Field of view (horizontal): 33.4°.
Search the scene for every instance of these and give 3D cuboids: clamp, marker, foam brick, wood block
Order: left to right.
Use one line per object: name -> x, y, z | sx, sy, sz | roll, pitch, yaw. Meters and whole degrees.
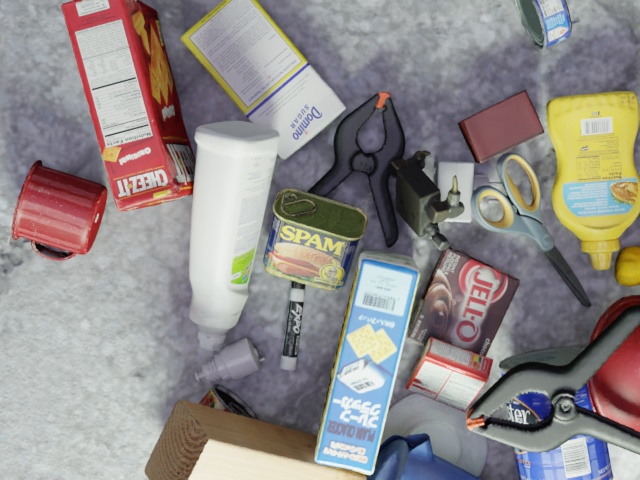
wood block -> -0.067, 0.248, 1.133 | 0.205, 0.090, 0.091 | 21, 99, -33
marker -> -0.029, 0.087, 1.206 | 0.020, 0.020, 0.121 | 8, 94, 1
clamp -> 0.037, -0.082, 1.183 | 0.120, 0.039, 0.171 | 7, 97, -4
foam brick -> 0.197, -0.123, 1.168 | 0.078, 0.053, 0.051 | -26, 93, 3
clamp -> 0.256, 0.173, 1.088 | 0.210, 0.036, 0.164 | -20, 93, 9

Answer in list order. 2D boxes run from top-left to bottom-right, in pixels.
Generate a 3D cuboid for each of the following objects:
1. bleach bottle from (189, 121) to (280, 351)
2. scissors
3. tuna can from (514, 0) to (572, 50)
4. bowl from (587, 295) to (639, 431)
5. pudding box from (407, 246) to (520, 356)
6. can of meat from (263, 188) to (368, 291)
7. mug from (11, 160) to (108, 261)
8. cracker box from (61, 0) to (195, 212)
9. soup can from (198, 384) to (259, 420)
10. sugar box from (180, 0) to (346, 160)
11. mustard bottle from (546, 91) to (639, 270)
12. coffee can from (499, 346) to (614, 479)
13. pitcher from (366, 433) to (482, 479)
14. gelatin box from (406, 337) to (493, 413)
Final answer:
bleach bottle -> -0.105, 0.002, 1.150 | 0.068, 0.102, 0.251 | 18, 108, 23
scissors -> 0.228, 0.004, 1.167 | 0.096, 0.016, 0.202 | -27, 101, -20
tuna can -> 0.236, -0.250, 1.140 | 0.034, 0.086, 0.086 | -23, 93, 2
bowl -> 0.358, 0.139, 1.137 | 0.161, 0.055, 0.162 | 3, 85, -34
pudding box -> 0.158, 0.075, 1.188 | 0.090, 0.039, 0.113 | 24, 95, -1
can of meat -> -0.008, 0.001, 1.163 | 0.102, 0.057, 0.084 | 17, 129, 1
mug -> -0.287, -0.023, 1.179 | 0.081, 0.093, 0.117 | 17, 124, -5
cracker box -> -0.190, -0.143, 1.123 | 0.072, 0.164, 0.214 | -15, 93, 5
soup can -> -0.125, 0.222, 1.194 | 0.068, 0.068, 0.102 | 41, 94, -1
sugar box -> -0.061, -0.183, 1.176 | 0.093, 0.048, 0.176 | -39, 95, 5
mustard bottle -> 0.302, -0.063, 1.164 | 0.096, 0.058, 0.191 | -4, 94, 5
coffee can -> 0.257, 0.196, 1.162 | 0.103, 0.103, 0.140 | -10, 94, 2
pitcher -> 0.153, 0.327, 1.156 | 0.242, 0.149, 0.145 | 27, 57, -10
gelatin box -> 0.141, 0.148, 1.173 | 0.073, 0.089, 0.030 | 20, 56, 1
